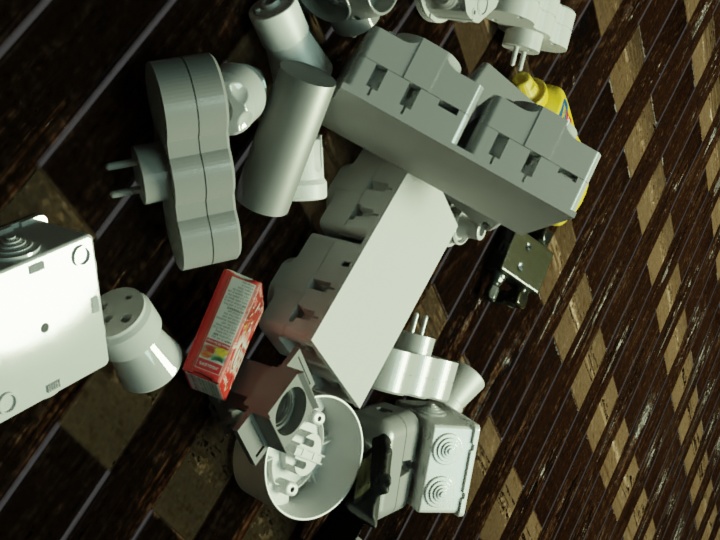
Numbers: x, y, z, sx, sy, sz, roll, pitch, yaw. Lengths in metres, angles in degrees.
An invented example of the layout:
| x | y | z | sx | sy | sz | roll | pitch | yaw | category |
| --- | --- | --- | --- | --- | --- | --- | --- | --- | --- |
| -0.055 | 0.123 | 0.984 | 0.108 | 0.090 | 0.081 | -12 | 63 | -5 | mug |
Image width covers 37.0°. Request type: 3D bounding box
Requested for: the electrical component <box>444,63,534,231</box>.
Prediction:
| x | y | z | sx | sy | sz | roll | pitch | yaw | category |
| --- | --- | --- | --- | --- | --- | --- | --- | --- | --- |
| 0.108 | -0.102 | 0.914 | 0.109 | 0.109 | 0.056 | 39 | 56 | -7 | electrical component |

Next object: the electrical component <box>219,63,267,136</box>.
| x | y | z | sx | sy | sz | roll | pitch | yaw | category |
| --- | --- | --- | --- | --- | --- | --- | --- | --- | --- |
| -0.082 | -0.116 | 0.710 | 0.062 | 0.043 | 0.043 | -58 | 148 | -56 | electrical component |

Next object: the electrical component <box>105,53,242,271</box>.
| x | y | z | sx | sy | sz | roll | pitch | yaw | category |
| --- | --- | --- | --- | --- | --- | --- | --- | --- | --- |
| -0.119 | -0.062 | 0.664 | 0.074 | 0.052 | 0.138 | -13 | 123 | -18 | electrical component |

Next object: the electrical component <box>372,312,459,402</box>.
| x | y | z | sx | sy | sz | roll | pitch | yaw | category |
| --- | --- | --- | --- | --- | --- | --- | --- | --- | --- |
| 0.047 | 0.075 | 0.979 | 0.138 | 0.052 | 0.073 | 18 | 87 | -58 | electrical component |

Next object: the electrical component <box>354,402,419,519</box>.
| x | y | z | sx | sy | sz | roll | pitch | yaw | category |
| --- | --- | --- | --- | --- | --- | --- | --- | --- | --- |
| 0.011 | 0.171 | 0.961 | 0.059 | 0.054 | 0.095 | -7 | 108 | -56 | electrical component |

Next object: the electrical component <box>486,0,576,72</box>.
| x | y | z | sx | sy | sz | roll | pitch | yaw | category |
| --- | --- | --- | --- | --- | --- | --- | --- | --- | --- |
| 0.158 | -0.229 | 1.031 | 0.138 | 0.052 | 0.073 | 11 | 93 | -59 | electrical component |

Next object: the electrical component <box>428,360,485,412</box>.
| x | y | z | sx | sy | sz | roll | pitch | yaw | category |
| --- | --- | --- | --- | --- | --- | --- | --- | --- | --- |
| 0.091 | 0.129 | 1.083 | 0.065 | 0.044 | 0.044 | -52 | 142 | -25 | electrical component |

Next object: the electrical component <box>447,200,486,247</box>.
| x | y | z | sx | sy | sz | roll | pitch | yaw | category |
| --- | --- | --- | --- | --- | --- | --- | --- | --- | --- |
| 0.084 | -0.042 | 0.981 | 0.048 | 0.062 | 0.048 | -29 | 125 | -50 | electrical component |

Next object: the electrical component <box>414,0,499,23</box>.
| x | y | z | sx | sy | sz | roll | pitch | yaw | category |
| --- | --- | --- | --- | --- | --- | --- | --- | --- | --- |
| 0.082 | -0.247 | 0.905 | 0.080 | 0.051 | 0.080 | -29 | 126 | -50 | electrical component |

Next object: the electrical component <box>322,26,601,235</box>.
| x | y | z | sx | sy | sz | roll | pitch | yaw | category |
| --- | --- | --- | --- | --- | --- | --- | --- | --- | --- |
| 0.071 | -0.101 | 0.791 | 0.060 | 0.186 | 0.105 | -63 | -171 | -10 | electrical component |

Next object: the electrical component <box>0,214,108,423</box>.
| x | y | z | sx | sy | sz | roll | pitch | yaw | category |
| --- | --- | --- | --- | --- | --- | --- | --- | --- | --- |
| -0.189 | 0.027 | 0.593 | 0.100 | 0.048 | 0.099 | -31 | 127 | -48 | electrical component |

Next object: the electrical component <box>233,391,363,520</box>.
| x | y | z | sx | sy | sz | roll | pitch | yaw | category |
| --- | --- | --- | --- | --- | --- | --- | --- | --- | --- |
| -0.050 | 0.141 | 0.842 | 0.099 | 0.064 | 0.099 | -28 | 125 | -49 | electrical component |

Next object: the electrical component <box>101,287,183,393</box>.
| x | y | z | sx | sy | sz | roll | pitch | yaw | category |
| --- | --- | --- | --- | --- | --- | --- | --- | --- | --- |
| -0.143 | 0.044 | 0.676 | 0.045 | 0.045 | 0.055 | -55 | 142 | -29 | electrical component |

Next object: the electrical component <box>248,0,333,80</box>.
| x | y | z | sx | sy | sz | roll | pitch | yaw | category |
| --- | --- | --- | --- | --- | --- | --- | --- | --- | --- |
| -0.050 | -0.159 | 0.744 | 0.044 | 0.044 | 0.065 | -54 | 138 | -30 | electrical component |

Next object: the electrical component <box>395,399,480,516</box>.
| x | y | z | sx | sy | sz | roll | pitch | yaw | category |
| --- | --- | --- | --- | --- | --- | --- | --- | --- | --- |
| 0.064 | 0.173 | 1.006 | 0.048 | 0.100 | 0.099 | 7 | 98 | -24 | electrical component |

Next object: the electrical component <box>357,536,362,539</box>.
| x | y | z | sx | sy | sz | roll | pitch | yaw | category |
| --- | --- | --- | --- | --- | --- | --- | --- | --- | --- |
| -0.015 | 0.295 | 0.985 | 0.099 | 0.064 | 0.099 | -42 | 148 | -34 | electrical component |

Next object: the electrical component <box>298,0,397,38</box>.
| x | y | z | sx | sy | sz | roll | pitch | yaw | category |
| --- | --- | --- | --- | --- | --- | --- | --- | --- | --- |
| -0.009 | -0.192 | 0.759 | 0.044 | 0.077 | 0.079 | -60 | 146 | -23 | electrical component |

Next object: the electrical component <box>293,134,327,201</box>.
| x | y | z | sx | sy | sz | roll | pitch | yaw | category |
| --- | --- | --- | --- | --- | --- | --- | --- | --- | --- |
| -0.044 | -0.076 | 0.789 | 0.040 | 0.040 | 0.046 | -17 | 110 | -54 | electrical component |

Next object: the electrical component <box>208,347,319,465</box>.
| x | y | z | sx | sy | sz | roll | pitch | yaw | category |
| --- | --- | --- | --- | --- | --- | --- | --- | --- | --- |
| -0.072 | 0.096 | 0.789 | 0.081 | 0.064 | 0.042 | -52 | 143 | -32 | electrical component |

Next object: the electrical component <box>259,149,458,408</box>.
| x | y | z | sx | sy | sz | roll | pitch | yaw | category |
| --- | --- | --- | --- | --- | --- | --- | --- | --- | --- |
| 0.000 | 0.000 | 0.868 | 0.186 | 0.060 | 0.105 | -60 | 145 | -23 | electrical component |
